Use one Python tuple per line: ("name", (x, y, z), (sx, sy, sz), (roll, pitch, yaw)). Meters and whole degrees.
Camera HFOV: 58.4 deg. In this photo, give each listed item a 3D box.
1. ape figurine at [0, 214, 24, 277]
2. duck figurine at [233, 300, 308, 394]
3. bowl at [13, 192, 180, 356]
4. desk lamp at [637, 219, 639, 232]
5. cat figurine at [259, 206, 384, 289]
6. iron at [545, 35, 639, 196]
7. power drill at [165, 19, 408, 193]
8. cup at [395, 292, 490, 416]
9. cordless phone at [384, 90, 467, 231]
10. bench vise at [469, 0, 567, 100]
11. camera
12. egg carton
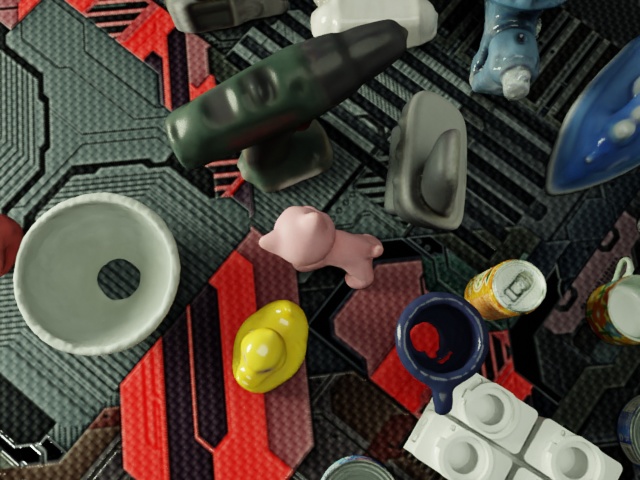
("ape figurine", (-0.361, 0.002, 0.601), (0.076, 0.092, 0.078), (-31, 81, -7))
("duck figurine", (-0.053, 0.109, 0.592), (0.077, 0.086, 0.105), (30, 80, 4))
("bowl", (-0.224, 0.039, 0.606), (0.167, 0.075, 0.167), (0, 79, -2))
("desk lamp", (0.418, -0.033, 0.568), (0.118, 0.213, 0.203), (23, 79, 3))
("cat figurine", (0.005, 0.002, 0.598), (0.127, 0.118, 0.067), (13, 79, 1))
("iron", (0.361, -0.154, 0.627), (0.118, 0.141, 0.258), (44, 81, 7))
("power drill", (-0.031, -0.123, 0.575), (0.229, 0.208, 0.075), (-24, 80, -6))
("cup", (0.118, 0.117, 0.591), (0.091, 0.095, 0.118), (0, 79, -1))
("cordless phone", (0.124, -0.094, 0.586), (0.094, 0.185, 0.147), (3, 79, -1))
("bench vise", (0.229, -0.263, 0.604), (0.121, 0.220, 0.207), (-13, 79, -4))
("camera", (-0.119, -0.334, 0.668), (0.143, 0.101, 0.137), (-13, 80, -4))
("egg carton", (0.063, -0.277, 0.679), (0.150, 0.069, 0.107), (-4, 79, -2))
